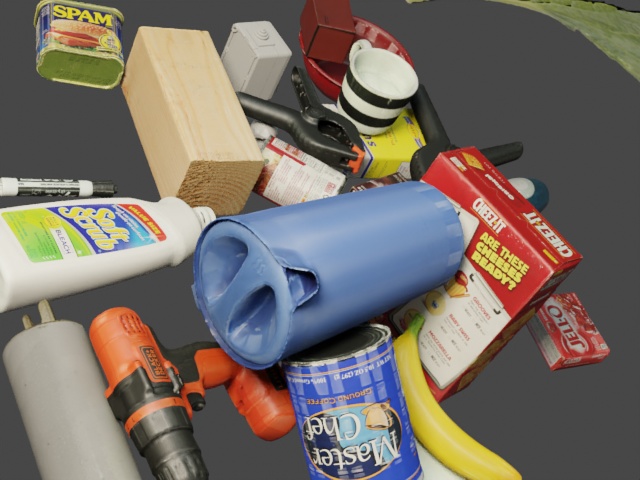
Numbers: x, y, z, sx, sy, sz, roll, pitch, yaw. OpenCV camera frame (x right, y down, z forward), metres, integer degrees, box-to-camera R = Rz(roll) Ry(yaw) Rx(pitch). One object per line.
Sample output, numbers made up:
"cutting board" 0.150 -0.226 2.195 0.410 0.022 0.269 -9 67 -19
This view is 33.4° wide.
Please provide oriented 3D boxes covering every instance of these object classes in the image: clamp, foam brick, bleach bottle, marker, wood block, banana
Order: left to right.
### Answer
"marker" -0.269 -0.054 1.105 0.120 0.020 0.020 0 51 -28
"bleach bottle" -0.216 -0.003 1.056 0.250 0.068 0.103 -15 59 -39
"wood block" -0.145 -0.133 1.191 0.090 0.091 0.206 -2 52 -30
"clamp" -0.008 -0.144 1.254 0.171 0.039 0.120 36 52 13
"foam brick" 0.009 -0.269 1.342 0.053 0.051 0.078 8 46 -17
"banana" 0.117 0.169 1.040 0.198 0.070 0.037 59 11 19
"clamp" 0.152 -0.103 1.294 0.164 0.036 0.209 33 43 2

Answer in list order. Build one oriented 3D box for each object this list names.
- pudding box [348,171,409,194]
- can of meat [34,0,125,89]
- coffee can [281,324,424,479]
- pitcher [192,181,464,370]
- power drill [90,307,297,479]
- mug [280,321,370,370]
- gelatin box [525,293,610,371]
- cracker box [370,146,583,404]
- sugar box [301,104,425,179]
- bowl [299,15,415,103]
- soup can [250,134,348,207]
"pudding box" 0.095 -0.024 1.241 0.114 0.039 0.089 44 38 22
"can of meat" -0.277 -0.226 1.233 0.102 0.058 0.084 6 51 -22
"coffee can" 0.029 0.158 0.957 0.102 0.103 0.140 -22 103 -40
"pitcher" 0.009 0.021 0.979 0.242 0.145 0.149 -17 48 -39
"power drill" -0.100 0.142 0.938 0.187 0.057 0.184 10 44 -53
"mug" 0.020 0.109 1.057 0.081 0.093 0.117 31 39 -5
"gelatin box" 0.283 0.105 1.237 0.073 0.030 0.089 -4 52 -30
"cracker box" 0.138 0.037 1.090 0.071 0.214 0.164 -18 60 -48
"sugar box" 0.066 -0.122 1.323 0.175 0.048 0.093 0 51 -29
"bowl" 0.040 -0.225 1.396 0.162 0.055 0.162 14 45 -15
"soup can" -0.028 -0.066 1.206 0.102 0.069 0.068 29 43 -1
